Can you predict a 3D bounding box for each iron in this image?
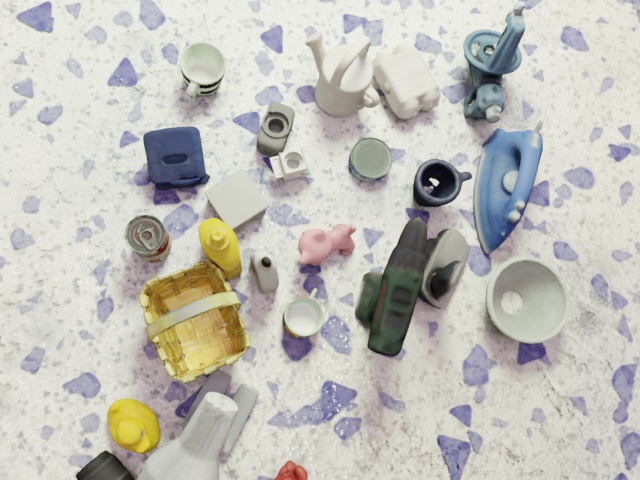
[{"bbox_3d":[0.379,-0.104,1.117,0.118,0.141,0.258,16,77,-4],"label":"iron"}]

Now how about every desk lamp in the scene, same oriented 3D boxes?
[{"bbox_3d":[-0.187,0.316,0.913,0.118,0.213,0.203,27,76,-1],"label":"desk lamp"}]

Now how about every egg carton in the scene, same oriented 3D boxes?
[{"bbox_3d":[0.173,-0.324,1.170,0.107,0.069,0.150,-27,83,-12],"label":"egg carton"}]

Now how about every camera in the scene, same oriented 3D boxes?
[{"bbox_3d":[-0.320,0.405,0.934,0.143,0.100,0.137,-40,86,-13],"label":"camera"}]

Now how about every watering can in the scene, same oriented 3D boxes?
[{"bbox_3d":[0.043,-0.321,1.086,0.173,0.194,0.101,21,76,-3],"label":"watering can"}]

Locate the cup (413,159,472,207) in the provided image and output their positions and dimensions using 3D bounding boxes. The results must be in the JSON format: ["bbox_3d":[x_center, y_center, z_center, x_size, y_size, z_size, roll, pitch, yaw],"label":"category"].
[{"bbox_3d":[0.230,-0.105,1.120,0.118,0.095,0.092,-14,81,-11],"label":"cup"}]

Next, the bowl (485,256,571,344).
[{"bbox_3d":[0.389,0.118,1.108,0.167,0.074,0.167,2,78,-8],"label":"bowl"}]

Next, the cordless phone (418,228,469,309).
[{"bbox_3d":[0.239,0.044,1.045,0.094,0.185,0.148,26,76,-2],"label":"cordless phone"}]

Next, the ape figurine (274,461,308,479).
[{"bbox_3d":[-0.054,0.424,0.973,0.078,0.092,0.076,-9,80,-10],"label":"ape figurine"}]

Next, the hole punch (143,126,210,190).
[{"bbox_3d":[-0.264,-0.151,1.061,0.109,0.091,0.101,-9,80,-10],"label":"hole punch"}]

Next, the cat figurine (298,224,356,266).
[{"bbox_3d":[0.010,0.004,1.055,0.128,0.117,0.067,-22,82,-12],"label":"cat figurine"}]

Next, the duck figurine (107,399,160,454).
[{"bbox_3d":[-0.318,0.315,0.961,0.077,0.086,0.104,-40,86,-13],"label":"duck figurine"}]

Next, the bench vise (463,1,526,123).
[{"bbox_3d":[0.358,-0.345,1.123,0.121,0.219,0.207,-15,81,-11],"label":"bench vise"}]

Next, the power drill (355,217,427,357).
[{"bbox_3d":[0.123,0.089,1.007,0.075,0.208,0.230,14,77,-5],"label":"power drill"}]

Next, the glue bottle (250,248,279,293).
[{"bbox_3d":[-0.097,0.048,1.002,0.037,0.173,0.078,-22,82,-11],"label":"glue bottle"}]
